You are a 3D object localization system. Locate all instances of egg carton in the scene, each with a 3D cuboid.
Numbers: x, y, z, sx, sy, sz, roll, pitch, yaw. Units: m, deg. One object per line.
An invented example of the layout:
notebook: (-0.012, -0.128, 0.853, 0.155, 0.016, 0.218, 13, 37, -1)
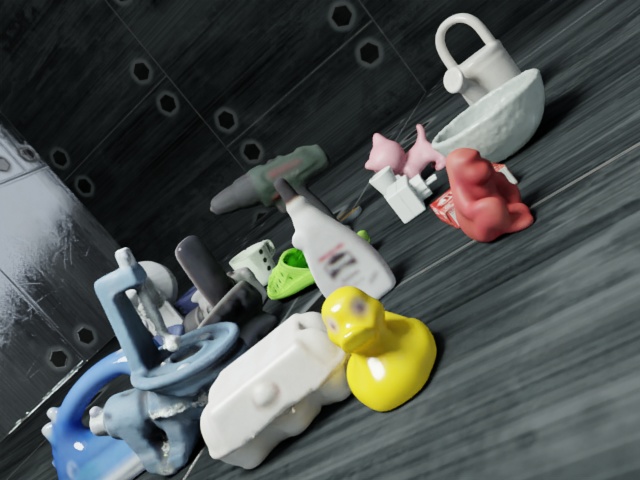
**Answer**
egg carton: (-0.037, 0.130, 0.510, 0.150, 0.069, 0.107, -39, 9, 3)

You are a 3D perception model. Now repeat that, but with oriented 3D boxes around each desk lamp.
desk lamp: (-0.325, 0.142, 1.139, 0.118, 0.213, 0.203, -40, 9, -4)

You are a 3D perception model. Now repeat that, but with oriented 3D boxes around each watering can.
watering can: (0.269, -0.292, 0.970, 0.100, 0.194, 0.173, -34, 11, 29)

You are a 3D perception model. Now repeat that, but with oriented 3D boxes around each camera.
camera: (-0.186, 0.123, 1.043, 0.136, 0.101, 0.143, -35, 10, 25)

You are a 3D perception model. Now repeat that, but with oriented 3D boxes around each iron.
iron: (-0.265, 0.224, 0.728, 0.258, 0.141, 0.118, -39, 9, 2)

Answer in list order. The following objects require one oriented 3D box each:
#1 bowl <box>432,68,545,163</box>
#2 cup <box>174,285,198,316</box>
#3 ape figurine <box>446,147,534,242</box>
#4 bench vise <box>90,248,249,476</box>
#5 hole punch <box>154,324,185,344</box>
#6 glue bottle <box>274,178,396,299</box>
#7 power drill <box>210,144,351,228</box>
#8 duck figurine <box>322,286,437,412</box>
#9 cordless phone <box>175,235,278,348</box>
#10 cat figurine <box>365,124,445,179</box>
bowl: (0.239, -0.152, 0.778, 0.167, 0.075, 0.167, -38, 9, 8)
cup: (-0.238, 0.141, 1.179, 0.117, 0.095, 0.092, -36, 10, 16)
ape figurine: (0.155, -0.049, 0.552, 0.078, 0.092, 0.076, -45, 11, -34)
bench vise: (-0.180, 0.130, 0.597, 0.207, 0.220, 0.121, -40, 9, -4)
hole punch: (-0.247, 0.202, 0.925, 0.108, 0.091, 0.101, -32, 11, 35)
glue bottle: (0.006, 0.002, 0.636, 0.078, 0.173, 0.037, -38, 9, 5)
power drill: (-0.054, -0.058, 1.055, 0.230, 0.208, 0.075, -40, 9, -6)
duck figurine: (0.037, 0.072, 0.447, 0.077, 0.086, 0.104, -37, 9, 13)
cordless phone: (-0.165, 0.093, 0.833, 0.094, 0.185, 0.148, -33, 11, 34)
cat figurine: (0.143, -0.148, 1.004, 0.128, 0.118, 0.067, -38, 9, 4)
